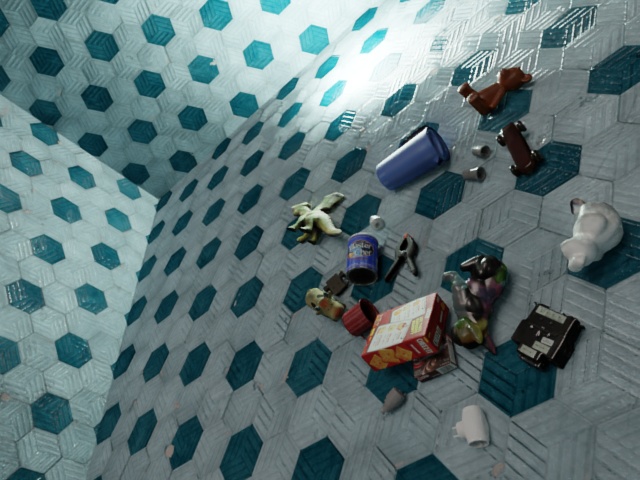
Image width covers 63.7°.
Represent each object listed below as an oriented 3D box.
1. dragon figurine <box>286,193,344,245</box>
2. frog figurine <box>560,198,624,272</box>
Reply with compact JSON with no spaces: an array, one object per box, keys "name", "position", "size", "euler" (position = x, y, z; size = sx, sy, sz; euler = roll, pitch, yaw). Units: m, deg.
[{"name":"dragon figurine","position":[0.006,-0.102,2.017],"size":[0.410,0.247,0.120],"euler":[2,-38,50]},{"name":"frog figurine","position":[0.602,-0.004,1.138],"size":[0.123,0.134,0.163],"euler":[9,41,24]}]
